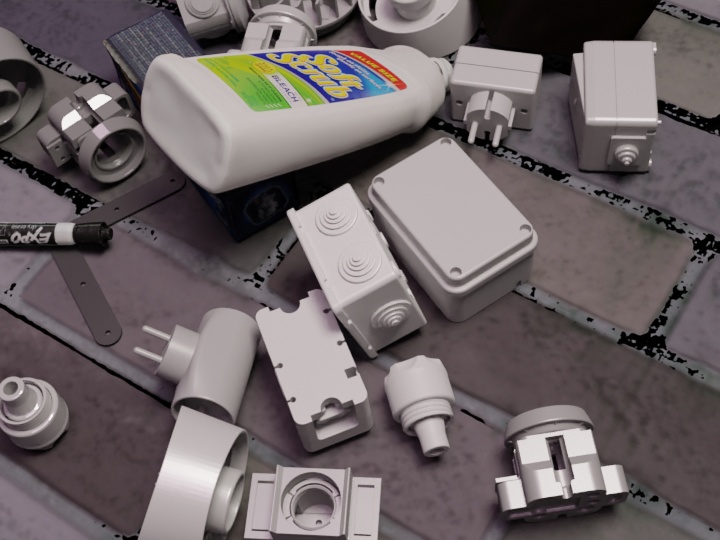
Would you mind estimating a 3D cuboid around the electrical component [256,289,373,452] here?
[{"bbox_3d":[-0.030,0.069,0.722,0.050,0.055,0.089,-20,59,-7],"label":"electrical component"}]

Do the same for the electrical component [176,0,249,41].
[{"bbox_3d":[-0.127,-0.235,0.905,0.051,0.080,0.080,-16,58,2],"label":"electrical component"}]

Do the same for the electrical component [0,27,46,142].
[{"bbox_3d":[-0.306,-0.148,0.861,0.099,0.099,0.064,-38,69,-16],"label":"electrical component"}]

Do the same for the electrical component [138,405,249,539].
[{"bbox_3d":[-0.108,0.136,0.668,0.064,0.099,0.099,14,61,7],"label":"electrical component"}]

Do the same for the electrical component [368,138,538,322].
[{"bbox_3d":[0.066,-0.031,0.772,0.078,0.057,0.113,-31,61,-13],"label":"electrical component"}]

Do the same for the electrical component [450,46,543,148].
[{"bbox_3d":[0.102,-0.127,0.833,0.066,0.047,0.076,10,61,12],"label":"electrical component"}]

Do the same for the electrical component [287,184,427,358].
[{"bbox_3d":[0.000,0.000,0.737,0.048,0.099,0.099,-29,59,4],"label":"electrical component"}]

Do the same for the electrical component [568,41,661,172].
[{"bbox_3d":[0.190,-0.118,0.810,0.061,0.061,0.096,2,59,7],"label":"electrical component"}]

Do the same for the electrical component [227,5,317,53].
[{"bbox_3d":[-0.067,-0.177,0.876,0.078,0.058,0.057,6,62,10],"label":"electrical component"}]

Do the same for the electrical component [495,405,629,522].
[{"bbox_3d":[0.122,0.121,0.674,0.078,0.058,0.057,-9,61,1],"label":"electrical component"}]

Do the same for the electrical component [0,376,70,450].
[{"bbox_3d":[-0.224,0.093,0.724,0.043,0.062,0.043,-3,59,4],"label":"electrical component"}]

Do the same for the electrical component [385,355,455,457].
[{"bbox_3d":[0.042,0.091,0.709,0.043,0.043,0.062,-14,60,-3],"label":"electrical component"}]

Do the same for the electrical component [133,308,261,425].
[{"bbox_3d":[-0.113,0.061,0.724,0.079,0.043,0.077,24,46,-12],"label":"electrical component"}]

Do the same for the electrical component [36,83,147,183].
[{"bbox_3d":[-0.205,-0.105,0.847,0.078,0.058,0.057,-37,59,-17],"label":"electrical component"}]

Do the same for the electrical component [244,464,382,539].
[{"bbox_3d":[-0.027,0.152,0.666,0.081,0.063,0.042,1,60,7],"label":"electrical component"}]

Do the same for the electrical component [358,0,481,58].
[{"bbox_3d":[0.049,-0.223,0.902,0.099,0.064,0.099,-6,67,14],"label":"electrical component"}]
